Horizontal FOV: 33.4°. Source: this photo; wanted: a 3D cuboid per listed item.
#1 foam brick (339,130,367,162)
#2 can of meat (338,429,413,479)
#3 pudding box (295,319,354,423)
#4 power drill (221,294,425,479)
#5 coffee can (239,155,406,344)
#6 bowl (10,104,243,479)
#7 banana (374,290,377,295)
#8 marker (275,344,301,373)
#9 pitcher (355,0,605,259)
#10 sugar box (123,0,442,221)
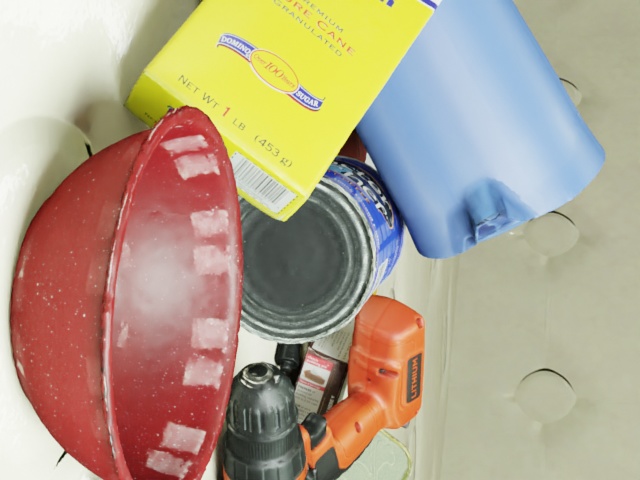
[{"bbox_3d":[0.013,-0.098,0.875,0.051,0.053,0.078,81,18,-47],"label":"foam brick"},{"bbox_3d":[0.018,0.193,0.837,0.102,0.057,0.084,-54,-175,-12],"label":"can of meat"},{"bbox_3d":[0.005,0.108,0.864,0.113,0.039,0.090,-63,170,-69],"label":"pudding box"},{"bbox_3d":[0.002,0.116,0.712,0.187,0.057,0.184,-40,143,-42],"label":"power drill"},{"bbox_3d":[-0.004,0.001,0.676,0.140,0.103,0.103,-33,125,-76],"label":"coffee can"},{"bbox_3d":[-0.078,0.027,0.427,0.162,0.055,0.162,3,90,-79],"label":"bowl"},{"bbox_3d":[0.009,-0.015,0.836,0.069,0.037,0.198,-59,139,-47],"label":"banana"},{"bbox_3d":[-0.018,0.048,0.839,0.020,0.020,0.121,75,21,-57],"label":"marker"},{"bbox_3d":[0.064,-0.123,0.663,0.243,0.144,0.149,59,-23,-14],"label":"pitcher"},{"bbox_3d":[-0.006,-0.104,0.519,0.176,0.093,0.048,-57,-170,-26],"label":"sugar box"}]
